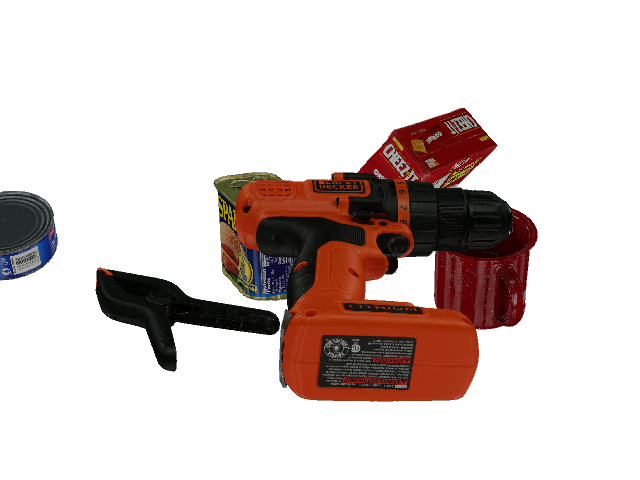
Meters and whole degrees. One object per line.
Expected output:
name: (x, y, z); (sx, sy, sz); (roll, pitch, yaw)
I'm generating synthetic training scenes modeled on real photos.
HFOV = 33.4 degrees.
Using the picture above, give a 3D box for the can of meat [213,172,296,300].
can of meat: (-0.052, -0.004, 0.902); (0.057, 0.084, 0.102); (-9, 21, -19)

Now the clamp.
clamp: (-0.170, 0.077, 1.121); (0.210, 0.036, 0.164); (19, 21, 28)

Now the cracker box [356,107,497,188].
cracker box: (0.083, -0.053, 1.247); (0.163, 0.072, 0.214); (-25, -18, -51)

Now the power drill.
power drill: (0.041, 0.020, 0.645); (0.184, 0.057, 0.187); (0, 29, -4)

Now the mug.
mug: (0.147, 0.031, 0.938); (0.093, 0.081, 0.117); (-14, 36, -17)

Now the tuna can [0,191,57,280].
tuna can: (-0.275, -0.004, 0.935); (0.086, 0.034, 0.086); (0, 41, 0)
